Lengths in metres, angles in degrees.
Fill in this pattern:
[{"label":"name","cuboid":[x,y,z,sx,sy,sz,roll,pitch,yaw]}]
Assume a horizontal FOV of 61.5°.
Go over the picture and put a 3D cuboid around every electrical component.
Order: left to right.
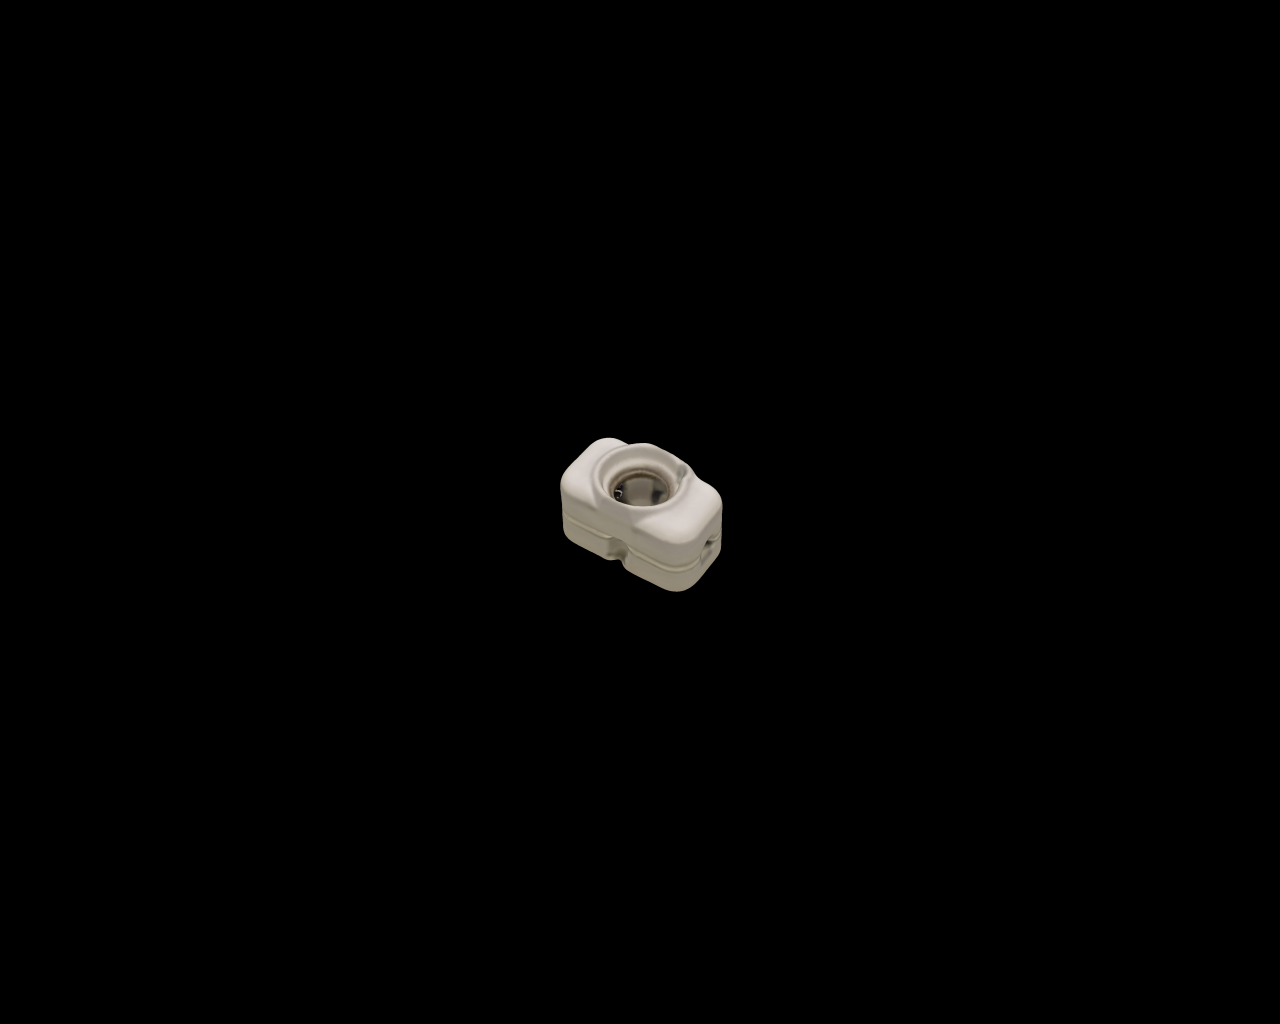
[{"label":"electrical component","cuboid":[0.001,-0.003,0.650,0.095,0.059,0.054,27,53,22]}]
